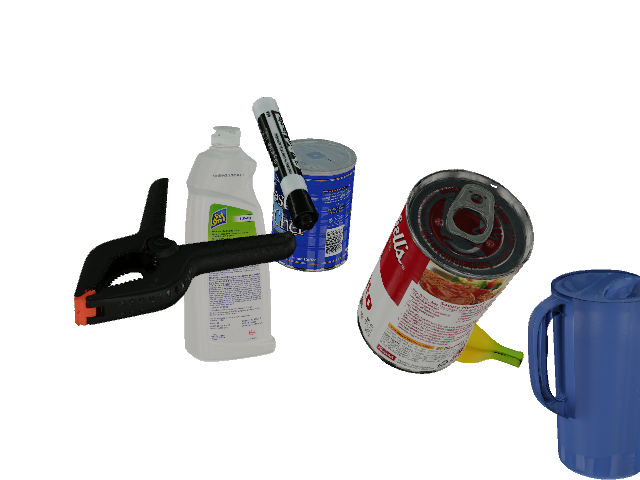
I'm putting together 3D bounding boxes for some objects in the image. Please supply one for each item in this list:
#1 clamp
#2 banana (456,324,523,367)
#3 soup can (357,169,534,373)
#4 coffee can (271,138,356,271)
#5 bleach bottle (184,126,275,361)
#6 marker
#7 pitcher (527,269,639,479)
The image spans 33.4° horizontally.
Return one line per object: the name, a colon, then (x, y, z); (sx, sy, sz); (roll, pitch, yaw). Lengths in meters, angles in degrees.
clamp: (-0.147, 0.010, 0.947); (0.165, 0.036, 0.209); (28, 40, 31)
banana: (0.103, 0.044, 0.891); (0.069, 0.037, 0.198); (9, 32, -19)
soup can: (0.064, 0.019, 0.576); (0.068, 0.068, 0.102); (0, -35, -16)
coffee can: (-0.010, -0.046, 1.355); (0.103, 0.140, 0.103); (3, 28, -2)
bleach bottle: (-0.098, 0.002, 1.164); (0.102, 0.251, 0.068); (-5, 15, -29)
marker: (-0.025, -0.055, 0.757); (0.020, 0.121, 0.020); (-13, -37, -10)
pitcher: (0.339, 0.165, 1.307); (0.149, 0.243, 0.144); (4, 16, 22)
